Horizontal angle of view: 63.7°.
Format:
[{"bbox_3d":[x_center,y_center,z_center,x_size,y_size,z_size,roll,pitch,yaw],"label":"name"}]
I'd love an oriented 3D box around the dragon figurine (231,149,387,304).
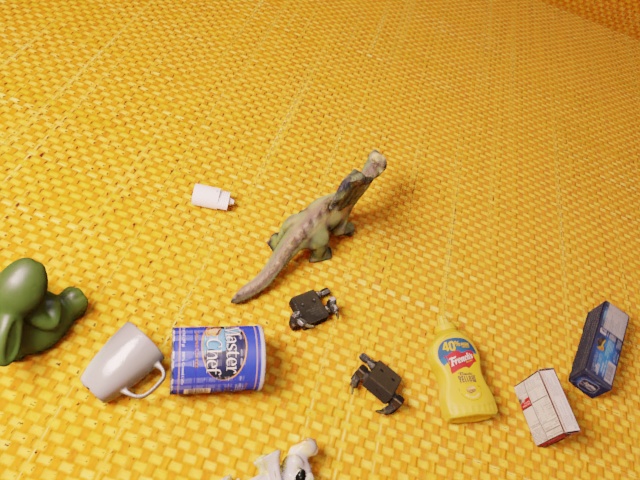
[{"bbox_3d":[0.003,-0.048,0.961,0.122,0.237,0.418,40,51,6],"label":"dragon figurine"}]
